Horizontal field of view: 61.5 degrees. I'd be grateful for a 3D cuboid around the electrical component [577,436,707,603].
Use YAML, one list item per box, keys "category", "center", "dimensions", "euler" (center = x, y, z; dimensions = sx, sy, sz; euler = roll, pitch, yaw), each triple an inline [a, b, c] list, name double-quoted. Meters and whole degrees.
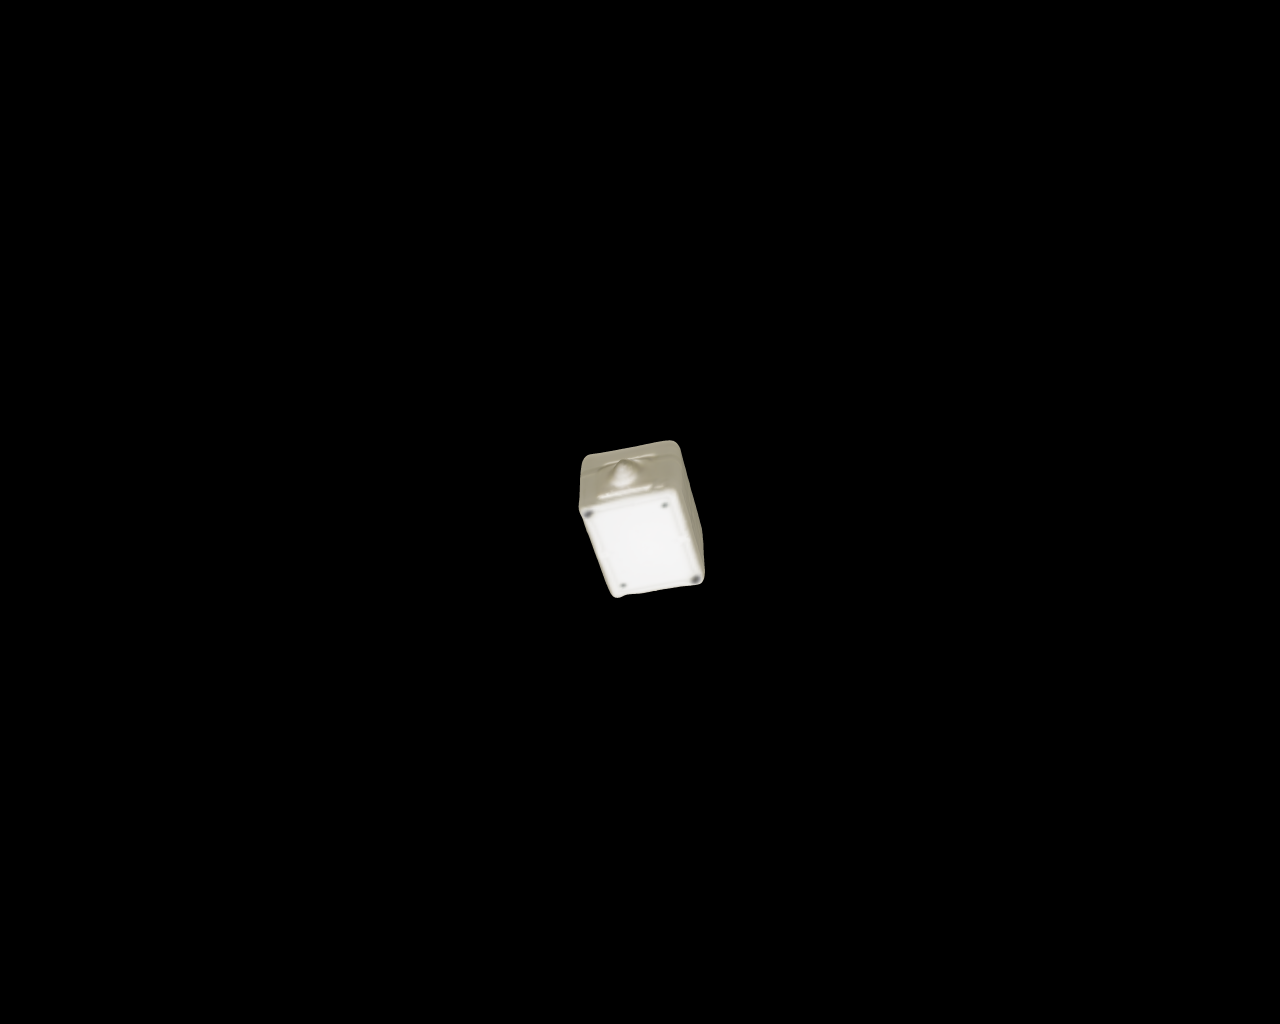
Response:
- category: "electrical component"
  center: [0.001, -0.003, 0.650]
  dimensions: [0.062, 0.096, 0.061]
  euler: [-11, 39, 9]
